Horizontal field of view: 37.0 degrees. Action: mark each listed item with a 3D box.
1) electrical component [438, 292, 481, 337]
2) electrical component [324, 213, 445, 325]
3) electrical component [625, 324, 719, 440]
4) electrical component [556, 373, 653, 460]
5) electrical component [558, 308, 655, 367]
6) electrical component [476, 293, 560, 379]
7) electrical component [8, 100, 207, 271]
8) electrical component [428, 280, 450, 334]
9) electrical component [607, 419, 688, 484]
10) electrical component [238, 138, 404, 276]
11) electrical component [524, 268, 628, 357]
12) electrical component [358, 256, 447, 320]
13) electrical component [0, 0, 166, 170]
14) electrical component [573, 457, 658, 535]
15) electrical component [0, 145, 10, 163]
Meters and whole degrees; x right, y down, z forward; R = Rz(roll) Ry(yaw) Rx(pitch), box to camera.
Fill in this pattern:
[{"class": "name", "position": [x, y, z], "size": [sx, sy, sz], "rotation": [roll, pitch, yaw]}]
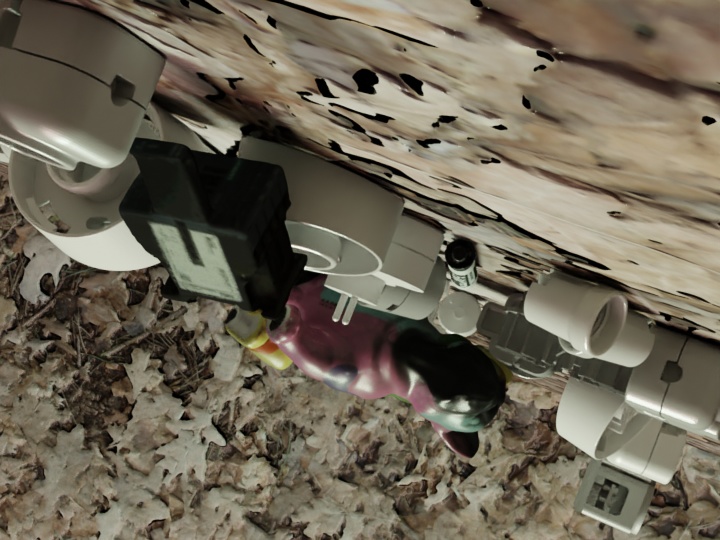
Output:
[{"class": "electrical component", "position": [0.094, 0.043, 1.010], "size": [0.040, 0.040, 0.078], "rotation": [21, 176, 9]}, {"class": "electrical component", "position": [0.000, 0.000, 0.700], "size": [0.052, 0.073, 0.138], "rotation": [23, 176, -20]}, {"class": "electrical component", "position": [0.215, 0.075, 0.706], "size": [0.059, 0.053, 0.095], "rotation": [20, 176, 23]}, {"class": "electrical component", "position": [0.196, 0.097, 0.816], "size": [0.064, 0.099, 0.099], "rotation": [26, 179, 31]}, {"class": "electrical component", "position": [0.150, 0.037, 0.654], "size": [0.046, 0.040, 0.040], "rotation": [18, 178, -28]}, {"class": "electrical component", "position": [0.132, 0.053, 0.830], "size": [0.078, 0.058, 0.057], "rotation": [21, 173, 18]}, {"class": "electrical component", "position": [-0.137, -0.052, 0.588], "size": [0.099, 0.099, 0.064], "rotation": [20, 170, 19]}, {"class": "electrical component", "position": [0.049, 0.028, 0.943], "size": [0.066, 0.055, 0.048], "rotation": [21, 176, 10]}, {"class": "electrical component", "position": [0.255, 0.132, 0.945], "size": [0.059, 0.095, 0.053], "rotation": [21, 176, 5]}, {"class": "electrical component", "position": [-0.026, -0.036, 0.603], "size": [0.099, 0.064, 0.099], "rotation": [13, 164, 4]}, {"class": "electrical component", "position": [0.122, 0.023, 0.613], "size": [0.046, 0.040, 0.040], "rotation": [26, 180, 39]}, {"class": "electrical component", "position": [0.029, 0.006, 0.771], "size": [0.047, 0.055, 0.055], "rotation": [20, 177, -28]}, {"class": "electrical component", "position": [-0.140, -0.081, 0.467], "size": [0.095, 0.059, 0.054], "rotation": [19, 175, 29]}, {"class": "electrical component", "position": [0.264, 0.172, 1.040], "size": [0.062, 0.150, 0.089], "rotation": [22, 176, 12]}, {"class": "electrical component", "position": [-0.226, -0.098, 0.743], "size": [0.047, 0.055, 0.055], "rotation": [15, 173, 33]}]
